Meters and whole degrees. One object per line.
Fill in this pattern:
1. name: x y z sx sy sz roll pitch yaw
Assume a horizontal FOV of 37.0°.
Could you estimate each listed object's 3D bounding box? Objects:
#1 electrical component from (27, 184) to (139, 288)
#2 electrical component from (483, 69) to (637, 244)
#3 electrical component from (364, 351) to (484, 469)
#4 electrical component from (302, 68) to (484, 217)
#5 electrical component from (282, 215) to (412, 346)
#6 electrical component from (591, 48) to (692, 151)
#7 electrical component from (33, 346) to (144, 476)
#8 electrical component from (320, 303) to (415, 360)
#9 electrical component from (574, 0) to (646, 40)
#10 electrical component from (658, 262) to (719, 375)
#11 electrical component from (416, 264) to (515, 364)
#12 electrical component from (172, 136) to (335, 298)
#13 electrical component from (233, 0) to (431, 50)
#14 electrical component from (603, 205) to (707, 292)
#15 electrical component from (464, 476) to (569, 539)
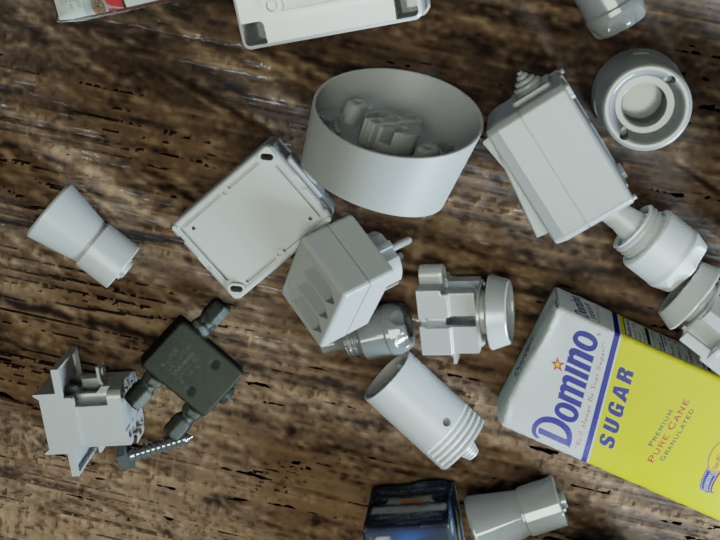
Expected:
1. electrical component: -0.179 -0.020 0.707 0.065 0.044 0.044 40 109 -12
2. electrical component: 0.111 -0.072 0.638 0.061 0.061 0.096 -31 102 16
3. electrical component: 0.047 0.096 0.714 0.081 0.043 0.043 43 109 -8
4. electrical component: 0.017 -0.076 0.632 0.099 0.099 0.064 20 117 0
5. electrical component: 0.000 0.000 0.670 0.047 0.077 0.065 53 149 18
6. electrical component: 0.165 -0.099 0.629 0.055 0.047 0.055 2 109 7
7. electrical component: -0.186 0.097 0.747 0.064 0.042 0.081 -3 109 7
8. electrical component: 0.003 0.043 0.707 0.061 0.035 0.035 -13 107 14
9. electrical component: 0.137 -0.165 0.617 0.035 0.035 0.061 -28 101 16
10. electrical component: 0.219 0.028 0.662 0.055 0.066 0.048 39 136 6
11. electrical component: 0.069 0.027 0.687 0.055 0.048 0.066 -2 109 16
12. electrical component: -0.060 -0.039 0.676 0.096 0.061 0.061 -39 100 10
13. electrical component: -0.022 -0.190 0.617 0.109 0.056 0.108 -8 108 10
14. electrical component: 0.176 -0.019 0.657 0.062 0.043 0.043 37 110 -4
15. electrical component: 0.109 0.166 0.732 0.065 0.044 0.044 -20 105 9
